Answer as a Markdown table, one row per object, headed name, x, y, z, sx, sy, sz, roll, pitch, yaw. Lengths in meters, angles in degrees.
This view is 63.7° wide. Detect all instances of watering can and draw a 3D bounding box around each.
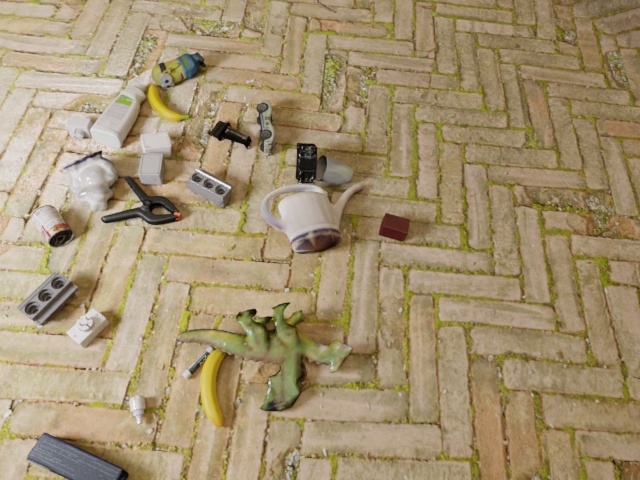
| name | x | y | z | sx | sy | sz | roll | pitch | yaw |
| --- | --- | --- | --- | --- | --- | --- | --- | --- | --- |
| watering can | 0.005 | -0.075 | 1.497 | 0.349 | 0.102 | 0.228 | -8 | 61 | -22 |

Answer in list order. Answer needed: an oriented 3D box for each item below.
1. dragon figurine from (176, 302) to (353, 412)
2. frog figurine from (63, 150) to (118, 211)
| name | x | y | z | sx | sy | sz | roll | pitch | yaw |
| --- | --- | --- | --- | --- | --- | --- | --- | --- | --- |
| dragon figurine | -0.124 | 0.293 | 1.259 | 0.411 | 0.120 | 0.247 | -12 | 69 | -13 |
| frog figurine | -0.646 | -0.162 | 1.484 | 0.139 | 0.122 | 0.158 | -29 | 102 | -31 |
